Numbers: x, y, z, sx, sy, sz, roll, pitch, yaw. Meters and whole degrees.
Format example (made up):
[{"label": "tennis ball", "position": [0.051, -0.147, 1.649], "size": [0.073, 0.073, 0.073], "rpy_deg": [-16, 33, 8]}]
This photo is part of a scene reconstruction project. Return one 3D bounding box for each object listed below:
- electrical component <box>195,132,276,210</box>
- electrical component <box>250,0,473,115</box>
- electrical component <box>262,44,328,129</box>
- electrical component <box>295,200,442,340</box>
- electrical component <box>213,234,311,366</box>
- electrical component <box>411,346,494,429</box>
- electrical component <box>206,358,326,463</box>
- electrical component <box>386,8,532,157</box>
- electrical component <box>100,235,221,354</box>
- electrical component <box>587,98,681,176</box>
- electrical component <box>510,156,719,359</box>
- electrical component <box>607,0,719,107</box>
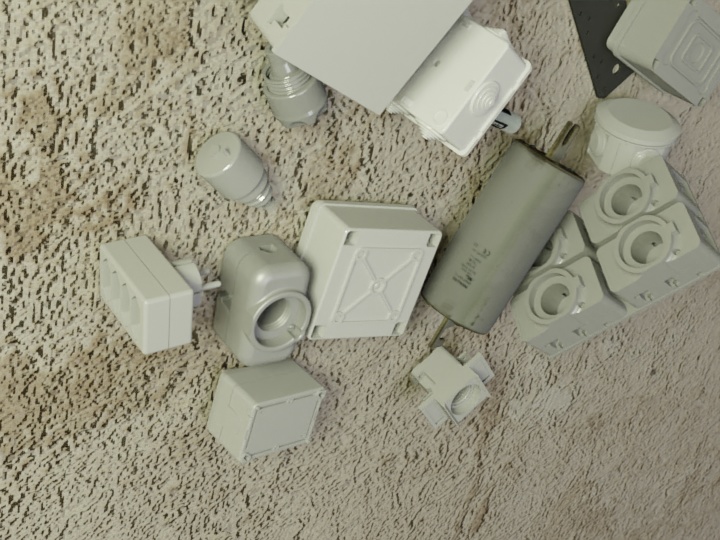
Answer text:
[{"label": "electrical component", "position": [-0.089, -0.070, 0.803], "size": [0.040, 0.040, 0.078], "rpy_deg": [-46, 138, -1]}, {"label": "electrical component", "position": [0.024, -0.211, 0.724], "size": [0.105, 0.060, 0.186], "rpy_deg": [23, 114, -44]}, {"label": "electrical component", "position": [-0.051, -0.137, 0.782], "size": [0.043, 0.043, 0.062], "rpy_deg": [-35, 135, -13]}, {"label": "electrical component", "position": [0.000, 0.000, 0.915], "size": [0.109, 0.056, 0.108], "rpy_deg": [0, 120, -39]}, {"label": "electrical component", "position": [-0.078, 0.027, 0.870], "size": [0.054, 0.059, 0.095], "rpy_deg": [-9, 125, -34]}, {"label": "electrical component", "position": [0.088, 0.112, 1.064], "size": [0.081, 0.064, 0.042], "rpy_deg": [-41, 136, -7]}, {"label": "electrical component", "position": [-0.079, 0.118, 0.940], "size": [0.096, 0.061, 0.061], "rpy_deg": [-9, 126, -44]}, {"label": "electrical component", "position": [0.068, -0.150, 0.828], "size": [0.099, 0.100, 0.048], "rpy_deg": [-53, 150, 6]}, {"label": "electrical component", "position": [-0.141, 0.013, 0.791], "size": [0.076, 0.083, 0.047], "rpy_deg": [-14, 128, -31]}, {"label": "electrical component", "position": [0.256, -0.124, 1.012], "size": [0.080, 0.080, 0.051], "rpy_deg": [-16, 134, -30]}, {"label": "electrical component", "position": [0.224, -0.011, 0.996], "size": [0.186, 0.105, 0.060], "rpy_deg": [-33, 141, 27]}, {"label": "electrical component", "position": [0.289, -0.208, 0.988], "size": [0.113, 0.057, 0.078], "rpy_deg": [20, 105, -46]}]
